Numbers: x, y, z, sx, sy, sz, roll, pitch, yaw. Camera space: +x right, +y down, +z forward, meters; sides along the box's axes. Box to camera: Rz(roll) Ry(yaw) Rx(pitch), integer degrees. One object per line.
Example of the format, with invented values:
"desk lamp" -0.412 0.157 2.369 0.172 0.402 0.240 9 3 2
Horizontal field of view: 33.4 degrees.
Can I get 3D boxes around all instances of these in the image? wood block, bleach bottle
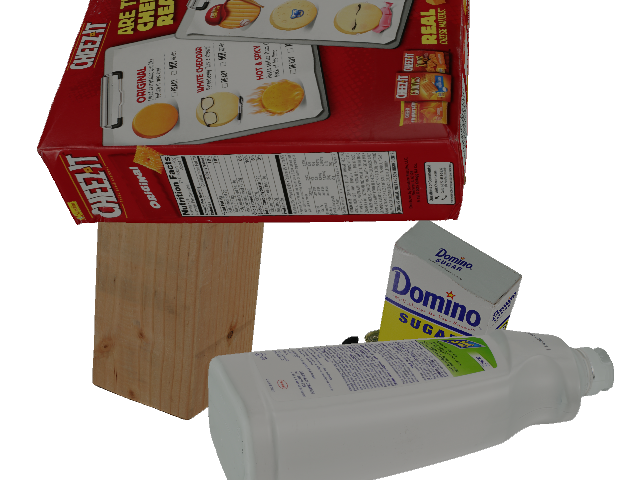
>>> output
"wood block" -0.101 0.011 0.778 0.090 0.206 0.090 16 22 24
"bleach bottle" 0.064 0.096 0.639 0.250 0.068 0.103 -5 22 -17

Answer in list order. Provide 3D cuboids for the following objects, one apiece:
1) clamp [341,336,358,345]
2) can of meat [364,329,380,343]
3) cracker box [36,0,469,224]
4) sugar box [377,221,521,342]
"clamp" 0.021 0.157 1.101 0.171 0.039 0.120 -21 33 -34
"can of meat" 0.104 0.155 1.336 0.101 0.084 0.058 -12 29 -28
"cracker box" -0.026 -0.088 0.590 0.214 0.164 0.072 -1 -40 10
"sugar box" 0.094 0.075 0.843 0.093 0.176 0.048 32 53 25
